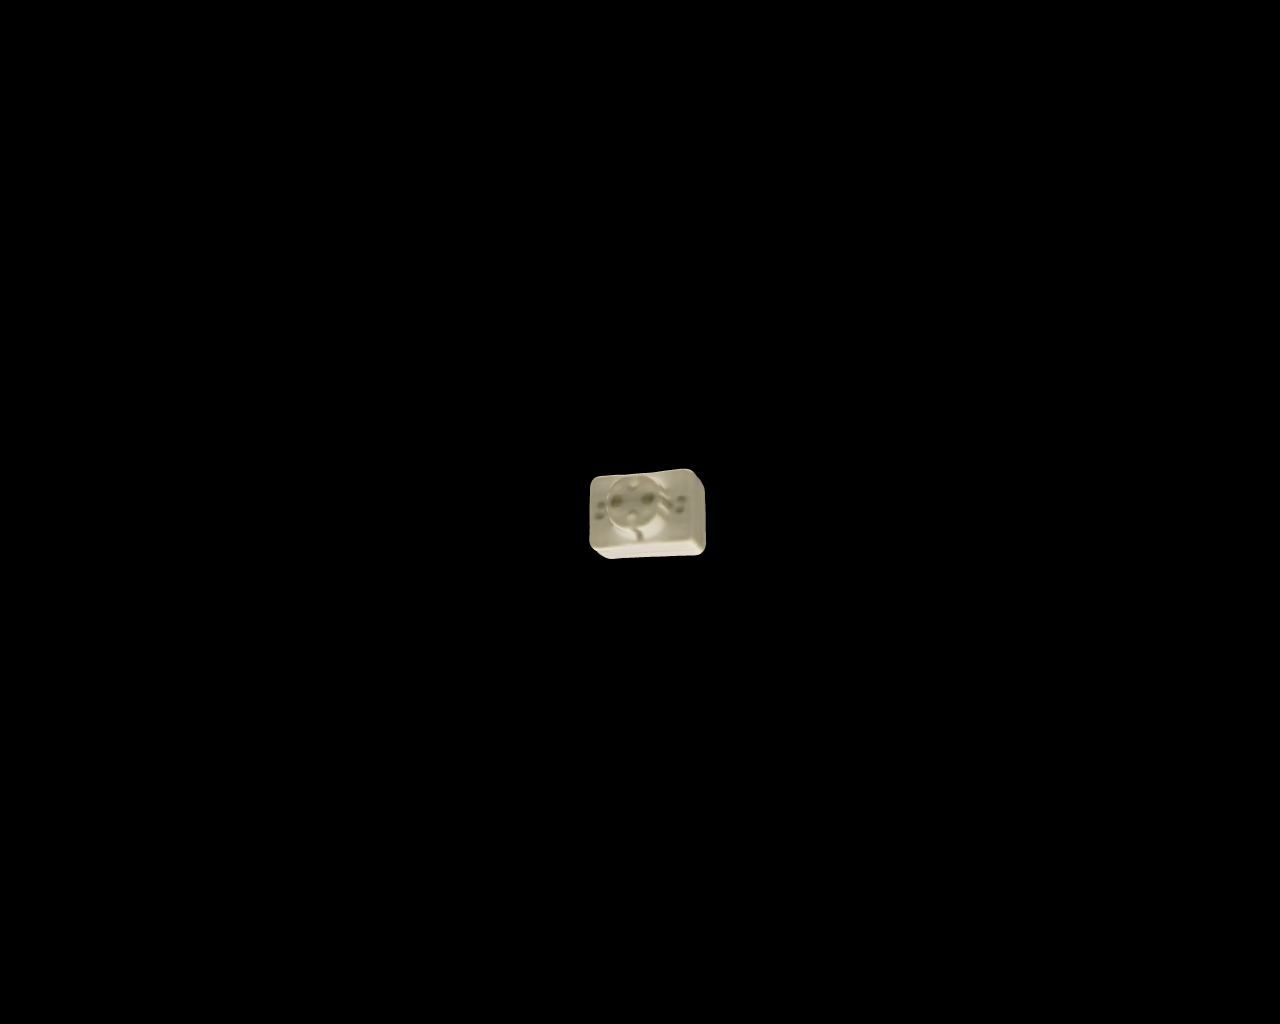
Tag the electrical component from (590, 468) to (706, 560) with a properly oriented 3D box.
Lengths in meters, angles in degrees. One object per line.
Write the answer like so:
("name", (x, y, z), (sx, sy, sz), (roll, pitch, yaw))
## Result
("electrical component", (0.001, -0.003, 0.650), (0.066, 0.047, 0.076), (-4, -15, 14))
